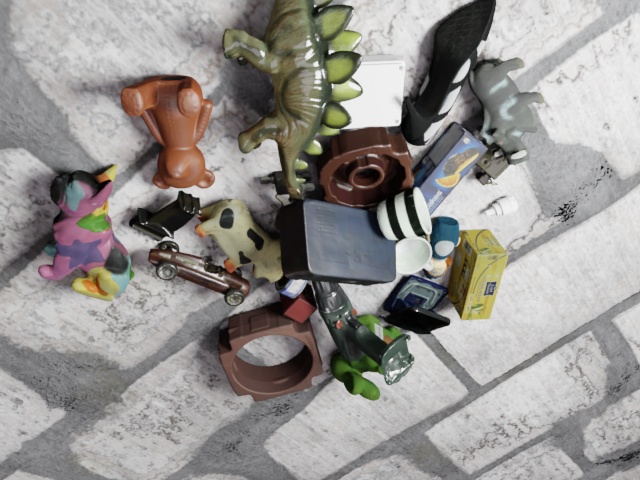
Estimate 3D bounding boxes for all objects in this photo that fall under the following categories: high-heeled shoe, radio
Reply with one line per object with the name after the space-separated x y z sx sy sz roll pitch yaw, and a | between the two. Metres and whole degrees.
0.224 -0.270 0.904 0.248 0.086 0.145 -48 149 4 | high-heeled shoe
0.038 0.010 0.952 0.229 0.131 0.073 8 165 -40 | radio

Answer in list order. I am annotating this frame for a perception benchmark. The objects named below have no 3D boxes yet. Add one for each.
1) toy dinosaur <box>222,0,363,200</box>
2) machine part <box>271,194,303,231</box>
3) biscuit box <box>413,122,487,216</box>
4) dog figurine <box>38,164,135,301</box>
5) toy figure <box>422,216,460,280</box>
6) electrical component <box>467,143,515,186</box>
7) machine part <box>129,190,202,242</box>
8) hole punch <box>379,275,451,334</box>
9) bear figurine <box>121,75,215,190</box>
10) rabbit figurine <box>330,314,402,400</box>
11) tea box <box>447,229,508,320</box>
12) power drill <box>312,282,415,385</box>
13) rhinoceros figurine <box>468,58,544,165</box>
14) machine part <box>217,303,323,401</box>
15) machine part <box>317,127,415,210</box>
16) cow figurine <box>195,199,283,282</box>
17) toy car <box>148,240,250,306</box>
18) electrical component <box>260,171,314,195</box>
-0.036 -0.273 0.798 0.199 0.105 0.470 -1 119 6 | toy dinosaur
-0.002 -0.003 1.020 0.079 0.079 0.243 -41 121 16 | machine part
0.214 -0.115 0.997 0.063 0.059 0.202 27 115 -25 | biscuit box
-0.383 -0.019 0.926 0.191 0.109 0.219 28 111 -24 | dog figurine
0.243 0.025 1.098 0.064 0.058 0.154 23 126 22 | toy figure
0.325 -0.147 1.010 0.078 0.045 0.102 37 110 2 | electrical component
-0.271 -0.040 0.951 0.139 0.039 0.084 -24 134 28 | machine part
0.209 0.142 1.159 0.142 0.092 0.116 19 148 -24 | hole punch
-0.233 -0.156 0.853 0.120 0.132 0.195 3 116 -2 | bear figurine
0.097 0.274 1.190 0.121 0.159 0.170 26 130 -35 | rabbit figurine
0.323 0.073 1.117 0.068 0.098 0.169 -3 125 -8 | tea box
0.073 0.168 1.014 0.086 0.208 0.231 -40 133 -26 | power drill
0.317 -0.218 0.917 0.112 0.073 0.190 -36 114 -8 | rhinoceros figurine
-0.105 0.240 1.155 0.201 0.087 0.201 -15 122 -1 | machine part
0.079 -0.121 0.942 0.179 0.056 0.179 -6 145 -4 | machine part
-0.128 0.003 1.002 0.127 0.085 0.194 -26 123 14 | cow figurine
-0.223 0.059 1.014 0.202 0.089 0.053 27 115 -23 | toy car
-0.059 -0.101 0.954 0.094 0.063 0.021 -4 123 -7 | electrical component
